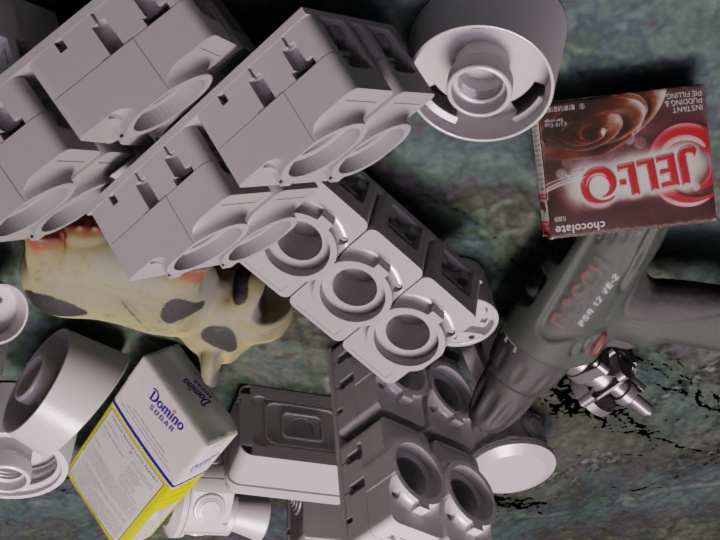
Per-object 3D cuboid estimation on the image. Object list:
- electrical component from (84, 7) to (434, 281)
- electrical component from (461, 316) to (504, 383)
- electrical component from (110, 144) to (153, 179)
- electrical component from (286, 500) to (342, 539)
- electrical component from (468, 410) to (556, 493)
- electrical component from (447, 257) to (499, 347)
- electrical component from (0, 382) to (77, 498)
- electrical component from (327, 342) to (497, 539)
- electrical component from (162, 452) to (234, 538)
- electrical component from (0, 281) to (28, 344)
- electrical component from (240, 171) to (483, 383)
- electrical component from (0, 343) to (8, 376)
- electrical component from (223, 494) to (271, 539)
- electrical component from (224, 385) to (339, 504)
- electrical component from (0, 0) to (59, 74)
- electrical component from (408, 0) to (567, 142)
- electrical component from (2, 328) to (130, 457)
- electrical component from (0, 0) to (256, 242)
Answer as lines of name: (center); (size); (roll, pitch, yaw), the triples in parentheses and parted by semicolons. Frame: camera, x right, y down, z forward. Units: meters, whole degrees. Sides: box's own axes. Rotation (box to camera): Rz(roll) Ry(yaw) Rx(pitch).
electrical component: (-0.056, -0.066, 0.633); (0.186, 0.060, 0.105); (-37, 169, 27)
electrical component: (0.117, 0.069, 0.882); (0.055, 0.048, 0.066); (-26, 134, 9)
electrical component: (-0.150, -0.078, 0.695); (0.064, 0.042, 0.081); (26, 127, -28)
electrical component: (-0.018, 0.213, 0.979); (0.100, 0.099, 0.048); (9, 147, -16)
electrical component: (0.135, 0.164, 0.980); (0.080, 0.051, 0.080); (-4, 137, -3)
electrical component: (0.075, 0.023, 0.826); (0.055, 0.047, 0.055); (-4, 137, -3)
electrical component: (-0.294, 0.151, 0.904); (0.108, 0.060, 0.108); (-4, 137, -3)
electrical component: (0.040, 0.138, 0.841); (0.105, 0.186, 0.060); (28, 127, -31)
electrical component: (-0.147, 0.199, 0.961); (0.051, 0.080, 0.080); (8, 135, -23)
electrical component: (-0.276, 0.023, 0.770); (0.081, 0.043, 0.043); (16, 157, 46)
electrical component: (0.000, 0.000, 0.748); (0.150, 0.061, 0.089); (40, 122, -16)
electrical component: (-0.316, 0.055, 0.808); (0.089, 0.050, 0.056); (30, 126, -33)
electrical component: (-0.118, 0.231, 1.023); (0.055, 0.045, 0.045); (15, 133, -21)
electrical component: (-0.058, 0.151, 0.923); (0.113, 0.078, 0.057); (10, 131, -17)
electrical component: (-0.233, -0.110, 0.633); (0.121, 0.078, 0.063); (-36, 151, 28)
electrical component: (0.078, -0.130, 0.670); (0.099, 0.064, 0.099); (7, 139, 6)
electrical component: (-0.228, 0.096, 0.831); (0.064, 0.099, 0.099); (35, 123, -28)
electrical component: (-0.152, -0.085, 0.602); (0.186, 0.105, 0.060); (-35, 88, 10)
